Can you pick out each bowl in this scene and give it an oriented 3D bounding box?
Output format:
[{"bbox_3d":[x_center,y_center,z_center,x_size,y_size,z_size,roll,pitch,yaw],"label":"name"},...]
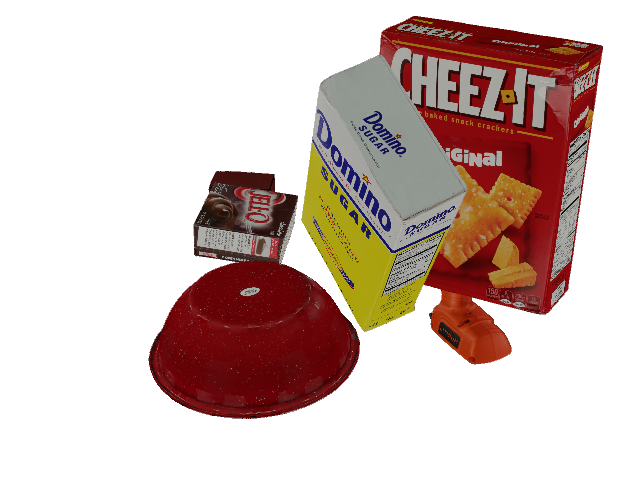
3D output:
[{"bbox_3d":[-0.051,0.062,0.804,0.162,0.055,0.162,-2,30,1],"label":"bowl"}]

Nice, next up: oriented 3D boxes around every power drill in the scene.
[{"bbox_3d":[0.164,0.031,1.122,0.057,0.188,0.185,-12,25,-18],"label":"power drill"}]

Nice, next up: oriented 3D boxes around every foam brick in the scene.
[{"bbox_3d":[-0.097,-0.052,1.326,0.078,0.053,0.051,3,28,5],"label":"foam brick"}]

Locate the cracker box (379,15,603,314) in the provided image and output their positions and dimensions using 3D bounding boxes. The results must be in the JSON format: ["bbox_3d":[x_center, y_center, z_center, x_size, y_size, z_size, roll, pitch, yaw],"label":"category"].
[{"bbox_3d":[0.127,-0.060,0.868,0.164,0.214,0.072,15,29,26],"label":"cracker box"}]

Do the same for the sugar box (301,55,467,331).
[{"bbox_3d":[0.030,-0.020,0.623,0.048,0.093,0.176,-26,-20,-12],"label":"sugar box"}]

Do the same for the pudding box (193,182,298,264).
[{"bbox_3d":[-0.074,-0.017,1.075,0.090,0.039,0.113,8,28,3],"label":"pudding box"}]
